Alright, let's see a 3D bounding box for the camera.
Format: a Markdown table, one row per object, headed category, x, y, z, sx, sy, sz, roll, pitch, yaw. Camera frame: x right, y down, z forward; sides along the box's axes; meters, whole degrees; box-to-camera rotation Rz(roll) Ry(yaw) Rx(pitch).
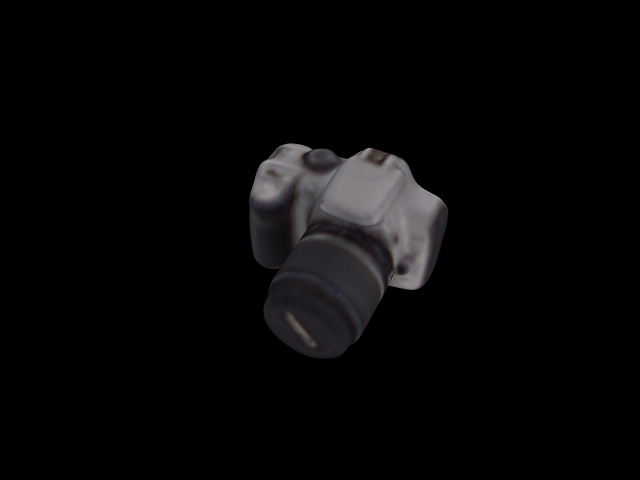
| category | x | y | z | sx | sy | sz | roll | pitch | yaw |
| --- | --- | --- | --- | --- | --- | --- | --- | --- | --- |
| camera | 0.004 | 0.001 | 0.400 | 0.143 | 0.101 | 0.137 | 20 | 50 | 18 |
